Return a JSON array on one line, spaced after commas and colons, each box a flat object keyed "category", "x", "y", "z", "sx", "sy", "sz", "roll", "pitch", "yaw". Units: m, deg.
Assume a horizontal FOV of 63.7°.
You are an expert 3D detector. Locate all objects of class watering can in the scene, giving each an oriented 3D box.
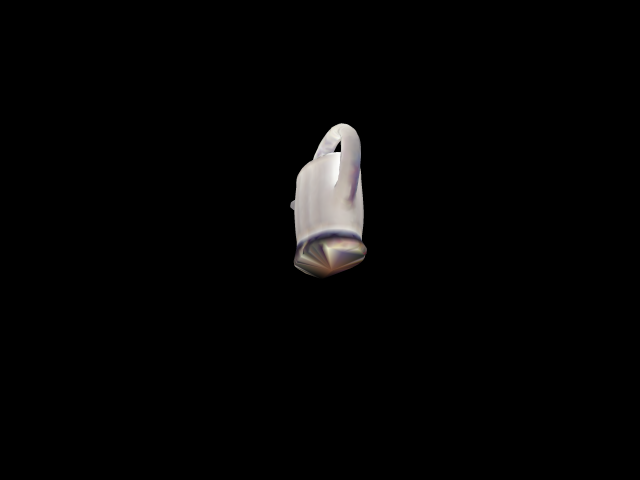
[{"category": "watering can", "x": 0.003, "y": -0.043, "z": 0.850, "sx": 0.104, "sy": 0.228, "sz": 0.342, "roll": 6, "pitch": -22, "yaw": -14}]
